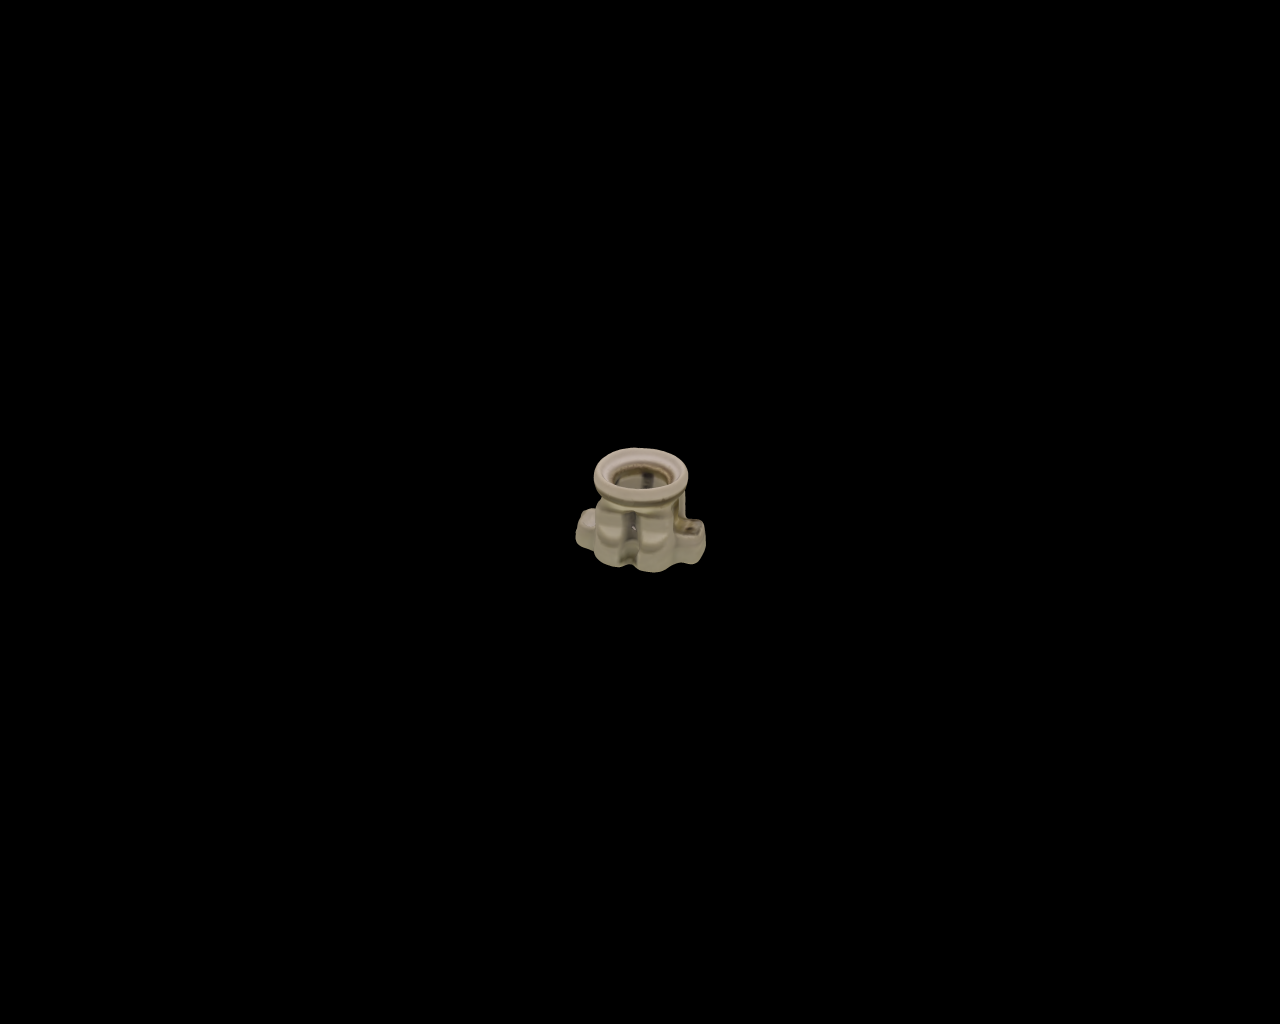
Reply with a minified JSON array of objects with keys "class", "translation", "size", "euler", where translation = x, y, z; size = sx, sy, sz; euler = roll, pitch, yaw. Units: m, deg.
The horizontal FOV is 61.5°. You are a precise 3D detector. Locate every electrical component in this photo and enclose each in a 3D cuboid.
[{"class":"electrical component","translation":[0.001,-0.003,0.650],"size":[0.078,0.056,0.058],"euler":[8,32,14]}]
